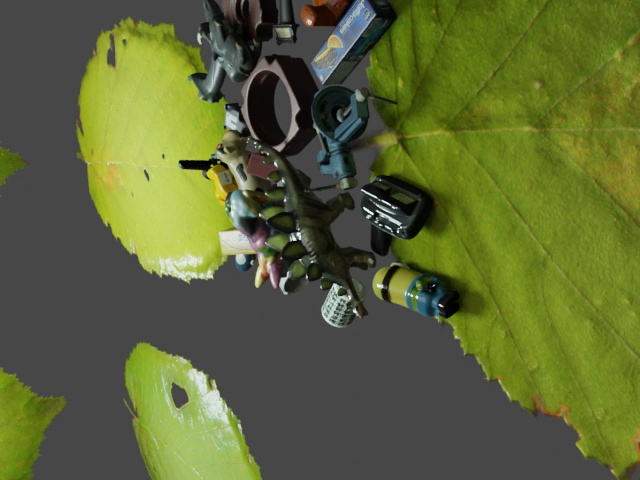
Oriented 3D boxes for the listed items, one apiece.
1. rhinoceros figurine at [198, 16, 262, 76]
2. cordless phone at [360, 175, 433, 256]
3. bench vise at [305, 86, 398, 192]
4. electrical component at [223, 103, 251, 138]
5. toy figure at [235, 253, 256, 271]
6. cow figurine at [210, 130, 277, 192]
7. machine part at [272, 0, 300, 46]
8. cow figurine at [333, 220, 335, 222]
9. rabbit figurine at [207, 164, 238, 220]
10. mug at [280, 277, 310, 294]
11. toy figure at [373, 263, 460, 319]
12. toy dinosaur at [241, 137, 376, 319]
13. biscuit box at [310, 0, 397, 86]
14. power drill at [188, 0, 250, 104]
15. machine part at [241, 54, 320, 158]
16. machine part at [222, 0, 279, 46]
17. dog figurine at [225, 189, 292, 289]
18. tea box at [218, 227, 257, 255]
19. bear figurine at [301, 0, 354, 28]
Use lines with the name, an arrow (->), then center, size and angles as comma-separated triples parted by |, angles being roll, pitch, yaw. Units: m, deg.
rhinoceros figurine -> -0.214, -0.462, 1.266 | 0.190, 0.073, 0.112 | 44, 143, 21
cordless phone -> 0.147, -0.026, 1.088 | 0.147, 0.089, 0.184 | 33, 138, 38
bench vise -> 0.048, -0.219, 1.071 | 0.240, 0.129, 0.223 | 147, 122, -69
electrical component -> -0.207, -0.310, 1.416 | 0.119, 0.048, 0.074 | 31, 126, 39
toy figure -> -0.200, 0.024, 1.526 | 0.064, 0.058, 0.154 | 24, 129, -3
cow figurine -> -0.196, -0.186, 1.371 | 0.085, 0.127, 0.194 | -11, 101, 60
machine part -> -0.078, -0.509, 1.199 | 0.084, 0.039, 0.138 | 23, 122, 53
cow figurine -> -0.004, -0.004, 1.268 | 0.098, 0.068, 0.167 | 24, 124, 37
rabbit figurine -> -0.233, -0.130, 1.487 | 0.162, 0.122, 0.173 | 62, 155, -1
mug -> -0.083, 0.080, 1.393 | 0.107, 0.081, 0.109 | 57, 144, 36
toy figure -> 0.185, 0.100, 1.063 | 0.180, 0.089, 0.082 | 26, 117, 46
toy dinosaur -> -0.022, -0.039, 1.159 | 0.471, 0.198, 0.105 | 65, 159, 15
biscuit box -> 0.061, -0.391, 1.055 | 0.202, 0.059, 0.063 | -41, 72, 49
power drill -> -0.276, -0.483, 1.421 | 0.207, 0.086, 0.232 | -43, 73, 40
machine part -> -0.087, -0.306, 1.245 | 0.201, 0.087, 0.201 | -38, 75, 50
machine part -> -0.169, -0.550, 1.277 | 0.180, 0.056, 0.179 | 20, 117, 45
dog figurine -> -0.137, 0.002, 1.244 | 0.109, 0.191, 0.219 | -5, 81, 45
tea box -> -0.168, -0.004, 1.405 | 0.170, 0.098, 0.068 | -3, 101, 32
bear figurine -> -0.006, -0.511, 1.043 | 0.120, 0.132, 0.196 | -42, 75, 33
